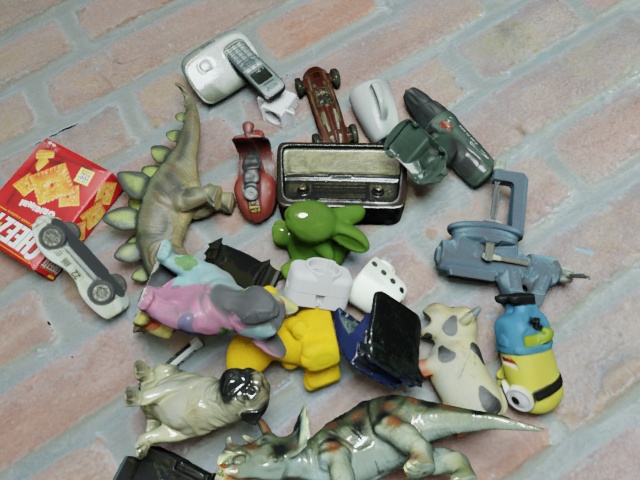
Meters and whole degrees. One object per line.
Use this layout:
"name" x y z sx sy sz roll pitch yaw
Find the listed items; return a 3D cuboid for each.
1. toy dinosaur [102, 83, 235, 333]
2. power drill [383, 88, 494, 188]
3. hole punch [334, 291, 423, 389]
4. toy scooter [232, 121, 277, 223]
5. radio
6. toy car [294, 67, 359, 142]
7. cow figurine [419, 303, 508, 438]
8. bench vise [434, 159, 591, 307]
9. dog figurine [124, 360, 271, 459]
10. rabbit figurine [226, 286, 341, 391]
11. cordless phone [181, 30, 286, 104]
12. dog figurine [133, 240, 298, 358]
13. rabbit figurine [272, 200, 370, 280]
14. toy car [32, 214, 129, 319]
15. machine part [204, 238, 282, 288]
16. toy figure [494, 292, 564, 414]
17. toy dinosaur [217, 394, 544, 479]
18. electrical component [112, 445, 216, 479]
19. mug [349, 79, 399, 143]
"toy dinosaur" -0.258 -0.069 0.937 0.199 0.105 0.471 10 69 8
"power drill" 0.190 -0.174 0.927 0.232 0.207 0.086 48 121 11
"hole punch" 0.081 0.151 0.783 0.092 0.142 0.116 -23 43 37
"toy scooter" -0.116 -0.129 0.938 0.075 0.135 0.184 -3 68 0
"radio" 0.037 -0.099 0.948 0.230 0.073 0.131 1 67 5
"toy car" 0.012 -0.249 1.026 0.089 0.053 0.202 -13 66 -5
"cow figurine" 0.213 0.183 0.815 0.127 0.085 0.195 -25 66 -1
"bench vise" 0.305 -0.013 0.869 0.224 0.128 0.240 7 78 13
"dog figurine" -0.168 0.224 0.786 0.191 0.172 0.121 -10 107 -8
"rabbit figurine" -0.063 0.152 0.826 0.173 0.121 0.162 -15 63 -2
"cordless phone" -0.162 -0.303 1.027 0.146 0.088 0.184 -37 63 -12
"dog figurine" -0.147 0.101 0.771 0.219 0.191 0.108 23 60 -11
"rabbit figurine" -0.002 -0.003 0.857 0.159 0.170 0.121 -6 67 2
"toy car" -0.391 0.041 0.881 0.056 0.073 0.201 -39 98 3
"machine part" -0.128 0.052 0.884 0.138 0.039 0.084 37 76 -24
"toy figure" 0.307 0.166 0.790 0.089 0.082 0.180 -6 91 9
"toy dinosaur" 0.074 0.278 0.739 0.405 0.131 0.192 -17 35 -7
"electrical component" -0.236 0.368 0.780 0.134 0.058 0.115 19 68 10
"mug" 0.110 -0.235 0.989 0.081 0.109 0.107 -18 81 -10
